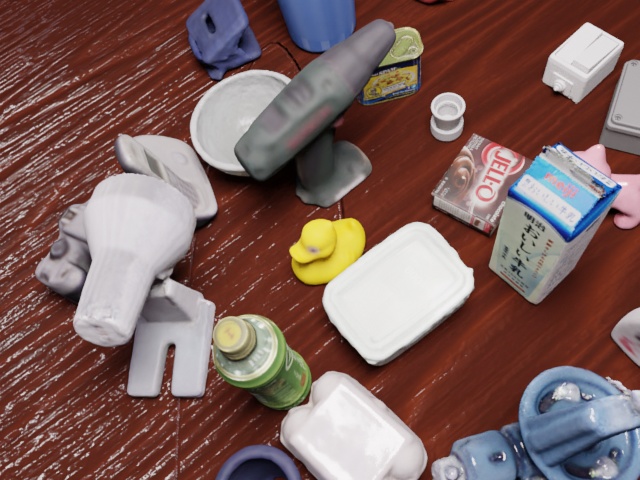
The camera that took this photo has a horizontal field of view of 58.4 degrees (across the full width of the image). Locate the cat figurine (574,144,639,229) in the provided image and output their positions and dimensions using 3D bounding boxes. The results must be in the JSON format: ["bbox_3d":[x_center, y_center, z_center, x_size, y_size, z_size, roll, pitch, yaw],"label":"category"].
[{"bbox_3d":[0.328,-0.068,0.675,0.127,0.118,0.067,2,66,11],"label":"cat figurine"}]

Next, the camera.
[{"bbox_3d":[-0.275,0.019,0.745,0.136,0.101,0.143,21,71,18],"label":"camera"}]

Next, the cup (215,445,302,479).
[{"bbox_3d":[-0.066,0.274,0.597,0.118,0.095,0.091,-32,64,-6],"label":"cup"}]

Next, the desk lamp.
[{"bbox_3d":[-0.195,0.059,0.651,0.117,0.214,0.203,-3,65,8],"label":"desk lamp"}]

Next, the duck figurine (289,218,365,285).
[{"bbox_3d":[0.007,0.003,0.714,0.104,0.086,0.077,-34,65,-6],"label":"duck figurine"}]

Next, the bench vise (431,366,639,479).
[{"bbox_3d":[0.212,0.192,0.518,0.207,0.220,0.121,-34,65,-7],"label":"bench vise"}]

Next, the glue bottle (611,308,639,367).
[{"bbox_3d":[0.349,0.090,0.568,0.037,0.173,0.078,-40,65,-9],"label":"glue bottle"}]

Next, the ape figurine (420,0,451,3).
[{"bbox_3d":[0.173,-0.415,0.874,0.076,0.092,0.078,4,66,12],"label":"ape figurine"}]

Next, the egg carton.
[{"bbox_3d":[0.036,0.219,0.619,0.150,0.069,0.107,36,76,22],"label":"egg carton"}]

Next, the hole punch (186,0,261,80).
[{"bbox_3d":[-0.156,-0.324,0.888,0.101,0.091,0.108,-26,64,-3],"label":"hole punch"}]

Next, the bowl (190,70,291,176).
[{"bbox_3d":[-0.092,-0.152,0.808,0.167,0.075,0.167,-4,65,8],"label":"bowl"}]

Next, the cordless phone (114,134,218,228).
[{"bbox_3d":[-0.214,-0.100,0.743,0.094,0.185,0.147,-28,64,-3],"label":"cordless phone"}]

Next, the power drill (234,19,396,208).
[{"bbox_3d":[0.007,-0.137,0.710,0.230,0.209,0.075,-40,65,-9],"label":"power drill"}]
